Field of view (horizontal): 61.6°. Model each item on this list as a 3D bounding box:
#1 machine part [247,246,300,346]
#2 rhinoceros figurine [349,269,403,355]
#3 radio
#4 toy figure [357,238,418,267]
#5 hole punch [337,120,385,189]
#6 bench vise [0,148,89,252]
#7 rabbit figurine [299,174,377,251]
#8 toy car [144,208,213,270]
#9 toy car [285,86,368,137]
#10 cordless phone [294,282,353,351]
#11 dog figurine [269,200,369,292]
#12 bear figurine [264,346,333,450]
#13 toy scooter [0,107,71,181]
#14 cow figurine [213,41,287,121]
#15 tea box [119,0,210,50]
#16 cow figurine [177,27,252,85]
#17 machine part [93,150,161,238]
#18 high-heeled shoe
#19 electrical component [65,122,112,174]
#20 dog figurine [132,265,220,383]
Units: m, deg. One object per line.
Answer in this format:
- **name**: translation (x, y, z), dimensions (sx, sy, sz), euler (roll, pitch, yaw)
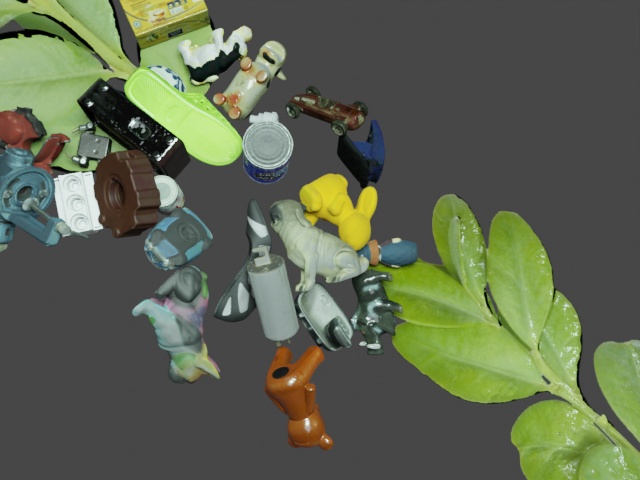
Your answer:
- **machine part**: translation (-0.094, 0.119, 1.103), dimensions (0.079, 0.079, 0.242), euler (-15, 117, -9)
- **rhinoceros figurine**: translation (0.117, 0.153, 1.165), dimensions (0.112, 0.073, 0.190), euler (-10, 91, -17)
- **radio**: translation (-0.384, -0.226, 1.119), dimensions (0.229, 0.131, 0.073), euler (37, 78, -2)
- **toy figure**: translation (0.139, 0.031, 1.199), dimensions (0.155, 0.057, 0.064), euler (0, 77, -3)
- **hole punch**: translation (0.106, -0.188, 1.186), dimensions (0.092, 0.142, 0.116), euler (-30, 76, -14)
- **bench vise**: translation (-0.577, -0.050, 1.041), dimensions (0.241, 0.128, 0.223), euler (29, 94, 20)
- **rabbit figurine**: translation (0.050, -0.053, 1.167), dimensions (0.162, 0.121, 0.173), euler (-26, 66, -31)
- **toy car**: translation (-0.304, 0.013, 1.113), dimensions (0.109, 0.162, 0.103), euler (46, 124, -9)
- **toy car**: translation (0.011, -0.288, 1.174), dimensions (0.202, 0.053, 0.089), euler (30, 63, 32)
- **cordless phone**: translation (0.010, 0.162, 1.101), dimensions (0.089, 0.184, 0.146), euler (-34, 89, -6)
- **dog figurine**: translation (-0.003, -0.003, 1.094), dimensions (0.172, 0.121, 0.190), euler (-13, 88, -21)
- **bear figurine**: translation (-0.034, 0.334, 1.122), dimensions (0.195, 0.120, 0.132), euler (64, 35, -22)
- **toy scooter**: translation (-0.589, -0.205, 1.105), dimensions (0.135, 0.075, 0.184), euler (-35, 91, 14)
- **cow figurine**: translation (-0.141, -0.349, 1.183), dimensions (0.085, 0.127, 0.195), euler (37, 95, 0)
- **tea box**: translation (-0.341, -0.504, 1.190), dimensions (0.170, 0.068, 0.098), euler (-23, 86, -8)
- **cow figurine**: translation (-0.221, -0.411, 1.195), dimensions (0.167, 0.068, 0.098), euler (-21, 92, -6)
- **machine part**: translation (-0.387, -0.091, 1.067), dimensions (0.056, 0.179, 0.179), euler (-11, 84, -49)
- **high-heeled shoe**: translation (-0.173, 0.046, 1.134), dimensions (0.145, 0.086, 0.248), euler (-12, 96, -17)
- **electrical component**: translation (-0.490, -0.197, 1.145), dimensions (0.078, 0.045, 0.102), euler (15, 82, -4)
- **dog figurine**: translation (-0.263, 0.184, 1.104), dimensions (0.191, 0.108, 0.219), euler (-42, 95, -13)
